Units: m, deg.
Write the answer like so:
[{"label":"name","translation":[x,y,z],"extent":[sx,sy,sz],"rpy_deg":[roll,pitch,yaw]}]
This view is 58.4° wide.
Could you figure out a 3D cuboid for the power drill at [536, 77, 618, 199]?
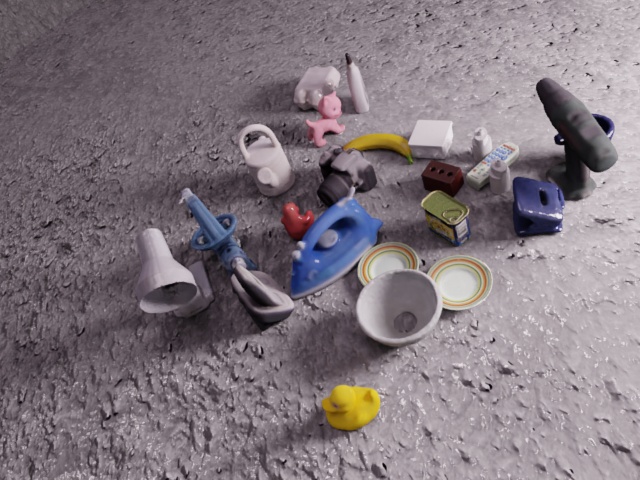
[{"label":"power drill","translation":[0.505,-0.192,1.155],"extent":[0.075,0.209,0.229],"rpy_deg":[-25,48,1]}]

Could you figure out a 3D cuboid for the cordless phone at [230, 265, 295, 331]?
[{"label":"cordless phone","translation":[-0.140,0.090,1.194],"extent":[0.094,0.185,0.147],"rpy_deg":[-39,49,-12]}]

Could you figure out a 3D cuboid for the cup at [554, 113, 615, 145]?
[{"label":"cup","translation":[0.560,-0.203,1.220],"extent":[0.117,0.095,0.091],"rpy_deg":[-11,49,13]}]

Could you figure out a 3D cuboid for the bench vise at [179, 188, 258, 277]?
[{"label":"bench vise","translation":[-0.224,-0.018,1.291],"extent":[0.206,0.220,0.122],"rpy_deg":[24,64,35]}]

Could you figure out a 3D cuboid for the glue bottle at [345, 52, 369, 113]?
[{"label":"glue bottle","translation":[0.094,-0.428,1.533],"extent":[0.037,0.173,0.078],"rpy_deg":[-11,50,14]}]

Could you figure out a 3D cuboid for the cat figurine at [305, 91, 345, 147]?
[{"label":"cat figurine","translation":[0.013,-0.332,1.524],"extent":[0.128,0.118,0.067],"rpy_deg":[-39,49,-12]}]

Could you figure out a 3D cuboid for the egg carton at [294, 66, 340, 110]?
[{"label":"egg carton","translation":[-0.007,-0.440,1.652],"extent":[0.107,0.070,0.150],"rpy_deg":[9,56,27]}]

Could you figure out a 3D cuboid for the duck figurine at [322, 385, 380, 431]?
[{"label":"duck figurine","translation":[0.052,0.289,1.023],"extent":[0.104,0.086,0.077],"rpy_deg":[-20,48,5]}]

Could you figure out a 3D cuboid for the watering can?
[{"label":"watering can","translation":[-0.136,-0.204,1.426],"extent":[0.101,0.194,0.172],"rpy_deg":[-34,48,-8]}]

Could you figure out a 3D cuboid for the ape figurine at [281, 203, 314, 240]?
[{"label":"ape figurine","translation":[-0.059,-0.052,1.340],"extent":[0.077,0.092,0.076],"rpy_deg":[3,54,24]}]

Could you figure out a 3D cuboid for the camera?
[{"label":"camera","translation":[0.043,-0.155,1.379],"extent":[0.142,0.101,0.137],"rpy_deg":[30,67,37]}]

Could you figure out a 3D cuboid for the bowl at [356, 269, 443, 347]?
[{"label":"bowl","translation":[0.157,0.142,1.109],"extent":[0.167,0.075,0.167],"rpy_deg":[-11,50,13]}]

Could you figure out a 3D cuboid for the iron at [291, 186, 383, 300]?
[{"label":"iron","translation":[0.011,0.004,1.234],"extent":[0.259,0.142,0.118],"rpy_deg":[-44,50,-16]}]

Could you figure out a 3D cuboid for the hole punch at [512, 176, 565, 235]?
[{"label":"hole punch","translation":[0.443,-0.075,1.164],"extent":[0.101,0.091,0.108],"rpy_deg":[-6,51,17]}]

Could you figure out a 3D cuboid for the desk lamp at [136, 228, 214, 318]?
[{"label":"desk lamp","translation":[-0.325,0.085,1.251],"extent":[0.118,0.214,0.202],"rpy_deg":[-27,48,-1]}]
